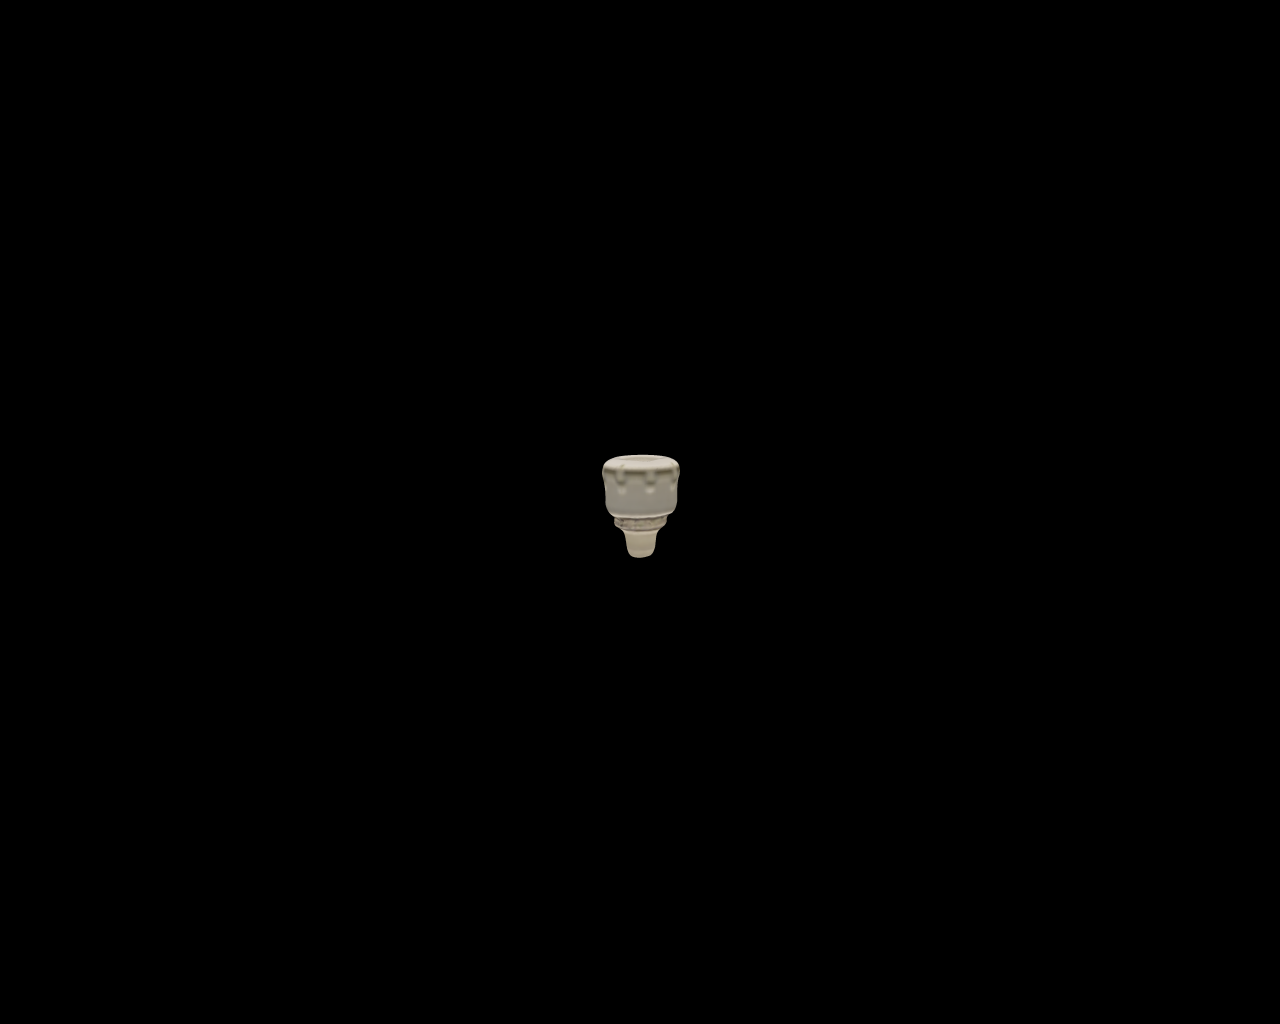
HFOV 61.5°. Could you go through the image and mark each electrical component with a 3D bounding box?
[{"bbox_3d":[0.001,-0.003,0.650,0.048,0.062,0.048,0,9,0],"label":"electrical component"}]
